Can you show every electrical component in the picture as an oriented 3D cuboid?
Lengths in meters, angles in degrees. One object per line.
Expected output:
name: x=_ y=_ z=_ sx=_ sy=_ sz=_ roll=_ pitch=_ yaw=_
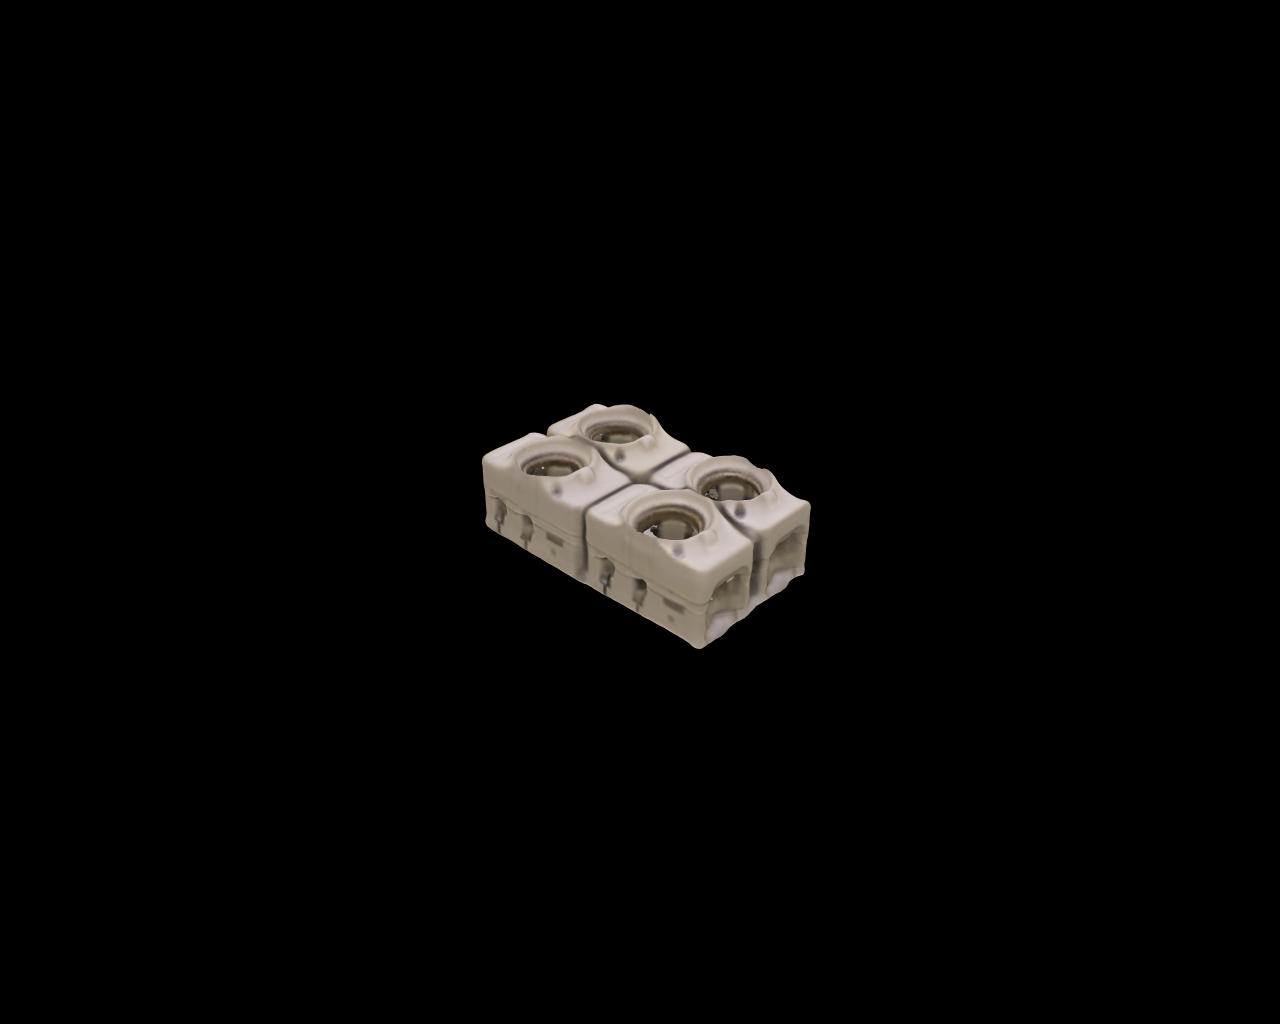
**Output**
electrical component: x=0.001 y=-0.003 z=0.650 sx=0.186 sy=0.060 sz=0.106 roll=27 pitch=42 yaw=36
